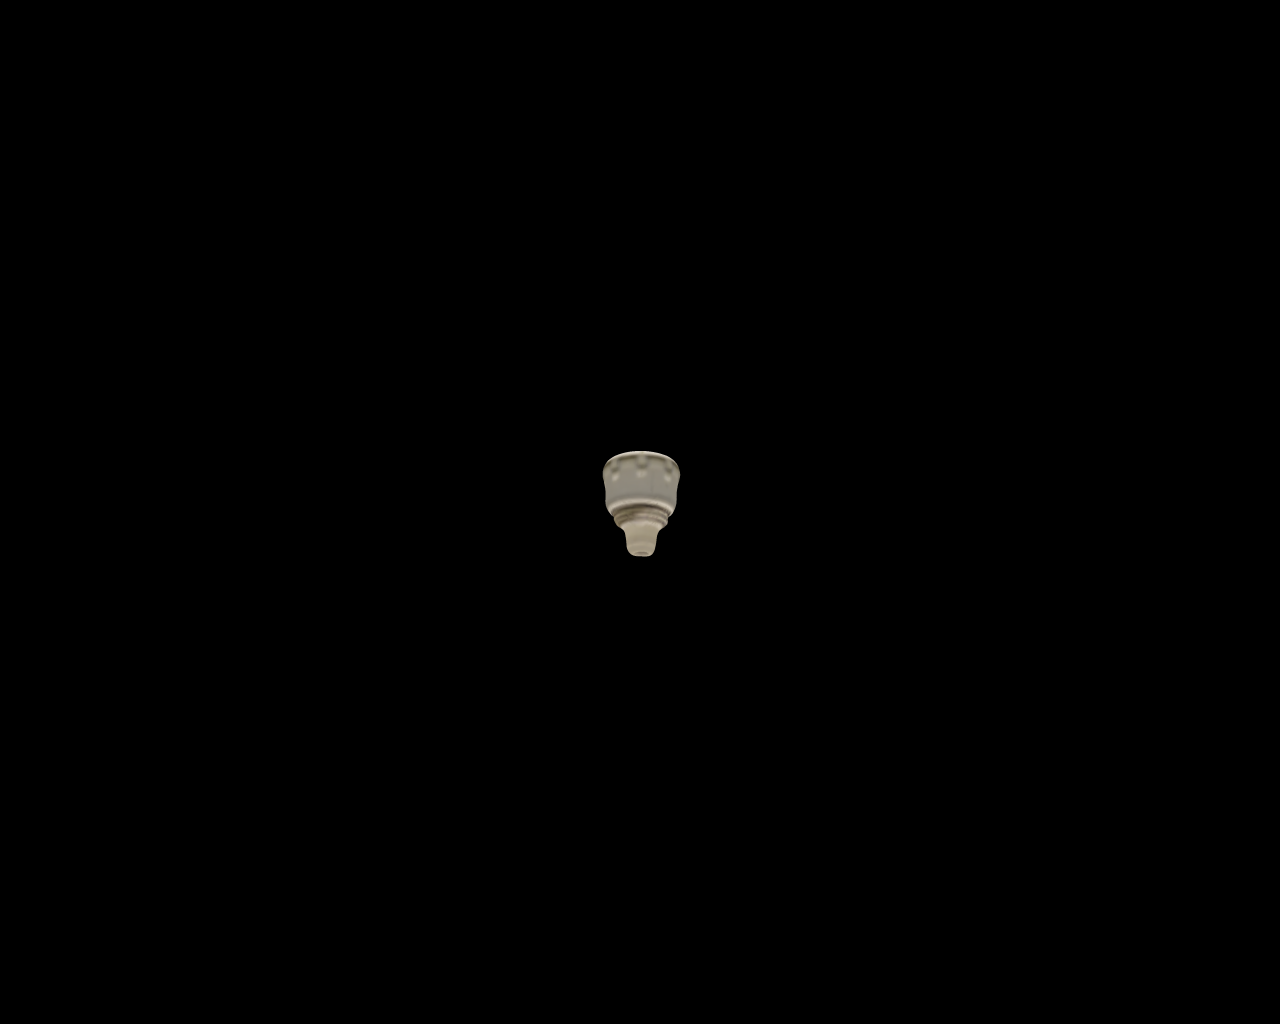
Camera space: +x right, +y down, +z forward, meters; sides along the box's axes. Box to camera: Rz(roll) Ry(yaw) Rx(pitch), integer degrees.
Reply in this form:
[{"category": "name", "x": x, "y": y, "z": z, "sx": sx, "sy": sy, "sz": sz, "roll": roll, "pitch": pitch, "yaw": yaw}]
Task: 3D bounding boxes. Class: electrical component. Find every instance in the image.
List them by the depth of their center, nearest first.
[{"category": "electrical component", "x": 0.001, "y": -0.003, "z": 0.650, "sx": 0.048, "sy": 0.062, "sz": 0.048, "roll": 0, "pitch": -20, "yaw": 0}]
